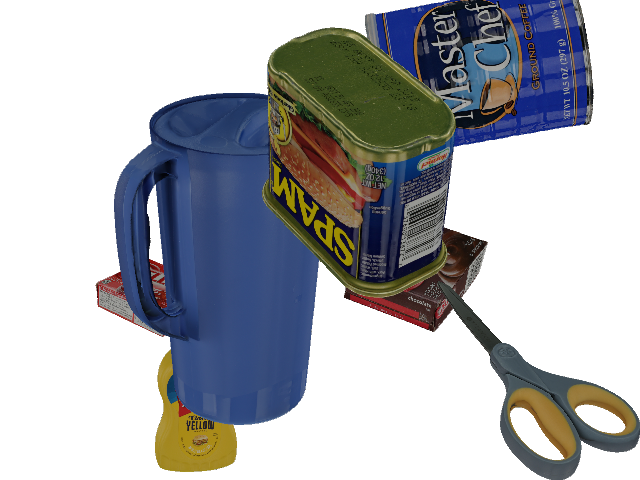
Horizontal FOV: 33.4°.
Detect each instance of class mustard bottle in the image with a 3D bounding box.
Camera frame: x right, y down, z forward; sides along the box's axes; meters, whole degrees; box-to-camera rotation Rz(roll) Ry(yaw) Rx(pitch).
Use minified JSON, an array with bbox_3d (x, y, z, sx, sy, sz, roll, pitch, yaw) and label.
[{"bbox_3d":[-0.144,0.175,1.258,0.096,0.192,0.058,0,16,-15],"label":"mustard bottle"}]

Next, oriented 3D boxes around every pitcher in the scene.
[{"bbox_3d":[-0.069,0.019,0.815,0.149,0.243,0.145,2,26,0],"label":"pitcher"}]

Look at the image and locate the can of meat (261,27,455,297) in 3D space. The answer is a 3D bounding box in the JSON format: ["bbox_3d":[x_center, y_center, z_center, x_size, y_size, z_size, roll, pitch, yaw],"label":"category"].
[{"bbox_3d":[0.016,-0.038,0.496,0.057,0.084,0.102,-24,49,-25],"label":"can of meat"}]

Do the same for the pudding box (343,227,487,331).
[{"bbox_3d":[0.085,0.026,0.951,0.090,0.039,0.113,21,35,22],"label":"pudding box"}]

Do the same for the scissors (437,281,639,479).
[{"bbox_3d":[0.145,0.084,0.716,0.096,0.016,0.202,-1,32,-7],"label":"scissors"}]

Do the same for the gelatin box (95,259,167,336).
[{"bbox_3d":[-0.159,0.053,1.028,0.089,0.030,0.073,21,30,30],"label":"gelatin box"}]

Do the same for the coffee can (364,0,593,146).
[{"bbox_3d":[0.108,-0.119,0.743,0.140,0.103,0.102,-10,-1,6],"label":"coffee can"}]
